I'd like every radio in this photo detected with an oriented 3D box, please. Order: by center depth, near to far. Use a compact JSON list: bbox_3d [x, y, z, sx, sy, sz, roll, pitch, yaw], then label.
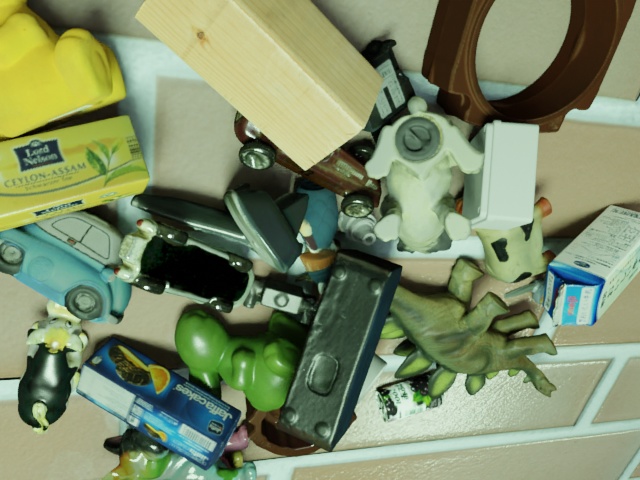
[{"bbox_3d":[0.028,0.127,0.649,0.073,0.131,0.229,18,90,15],"label":"radio"}]

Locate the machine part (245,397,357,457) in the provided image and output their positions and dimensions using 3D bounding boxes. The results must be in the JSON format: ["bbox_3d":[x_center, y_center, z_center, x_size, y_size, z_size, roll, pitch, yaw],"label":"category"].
[{"bbox_3d":[-0.030,0.260,0.837,0.179,0.056,0.179,-8,124,-12],"label":"machine part"}]

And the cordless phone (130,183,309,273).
[{"bbox_3d":[-0.114,-0.027,0.587,0.184,0.147,0.088,13,90,-14],"label":"cordless phone"}]

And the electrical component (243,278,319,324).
[{"bbox_3d":[-0.049,0.082,0.709,0.102,0.078,0.045,15,98,-10],"label":"electrical component"}]

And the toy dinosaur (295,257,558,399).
[{"bbox_3d":[0.187,0.133,0.799,0.471,0.105,0.198,35,110,-20],"label":"toy dinosaur"}]

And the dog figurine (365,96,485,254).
[{"bbox_3d":[0.121,-0.067,0.651,0.121,0.190,0.172,10,92,9],"label":"dog figurine"}]

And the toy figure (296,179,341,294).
[{"bbox_3d":[0.001,-0.002,0.681,0.064,0.058,0.154,-18,122,-21],"label":"toy figure"}]

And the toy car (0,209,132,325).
[{"bbox_3d":[-0.269,0.017,0.594,0.161,0.109,0.103,37,80,-15],"label":"toy car"}]

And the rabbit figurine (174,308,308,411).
[{"bbox_3d":[-0.119,0.154,0.729,0.170,0.121,0.159,26,118,-10],"label":"rabbit figurine"}]

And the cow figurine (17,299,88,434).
[{"bbox_3d":[-0.326,0.147,0.649,0.068,0.098,0.167,13,116,-17],"label":"cow figurine"}]

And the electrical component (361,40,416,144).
[{"bbox_3d":[0.065,-0.154,0.603,0.075,0.048,0.119,-35,121,-18],"label":"electrical component"}]

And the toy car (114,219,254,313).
[{"bbox_3d":[-0.148,0.034,0.618,0.201,0.056,0.073,30,82,-54],"label":"toy car"}]

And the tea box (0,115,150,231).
[{"bbox_3d":[-0.258,-0.059,0.514,0.170,0.098,0.068,-18,94,-20],"label":"tea box"}]

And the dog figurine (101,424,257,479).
[{"bbox_3d":[-0.214,0.346,0.805,0.219,0.109,0.191,6,121,-15],"label":"dog figurine"}]

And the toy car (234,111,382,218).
[{"bbox_3d":[-0.003,-0.095,0.603,0.202,0.089,0.053,25,145,-27],"label":"toy car"}]

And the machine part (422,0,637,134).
[{"bbox_3d":[0.231,-0.227,0.602,0.201,0.087,0.200,3,120,-17],"label":"machine part"}]

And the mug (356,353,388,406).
[{"bbox_3d":[0.021,0.181,0.755,0.109,0.107,0.080,-44,160,-20],"label":"mug"}]

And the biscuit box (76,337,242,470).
[{"bbox_3d":[-0.204,0.206,0.684,0.203,0.063,0.059,29,119,4],"label":"biscuit box"}]

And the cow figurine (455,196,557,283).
[{"bbox_3d":[0.249,-0.019,0.739,0.127,0.086,0.194,-29,126,-5],"label":"cow figurine"}]

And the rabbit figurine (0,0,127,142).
[{"bbox_3d":[-0.275,-0.182,0.473,0.162,0.122,0.173,-17,110,4],"label":"rabbit figurine"}]
